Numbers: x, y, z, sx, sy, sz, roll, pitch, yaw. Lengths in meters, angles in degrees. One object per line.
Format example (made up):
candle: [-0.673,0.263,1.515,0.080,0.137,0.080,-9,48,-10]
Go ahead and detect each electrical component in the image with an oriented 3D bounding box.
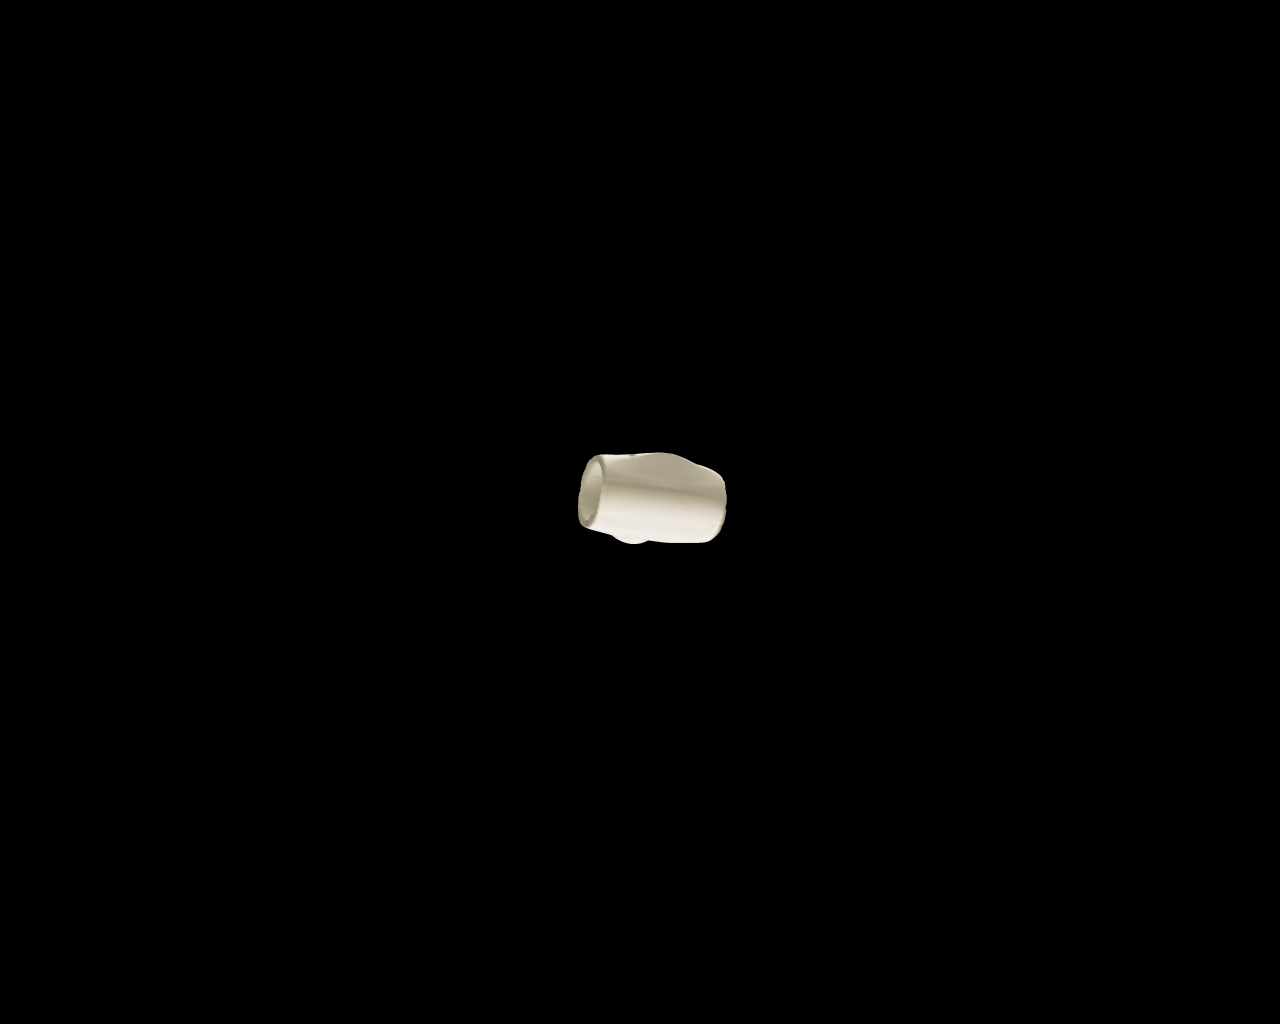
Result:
electrical component: [0.001,-0.003,0.650,0.077,0.043,0.079,7,-19,-20]
